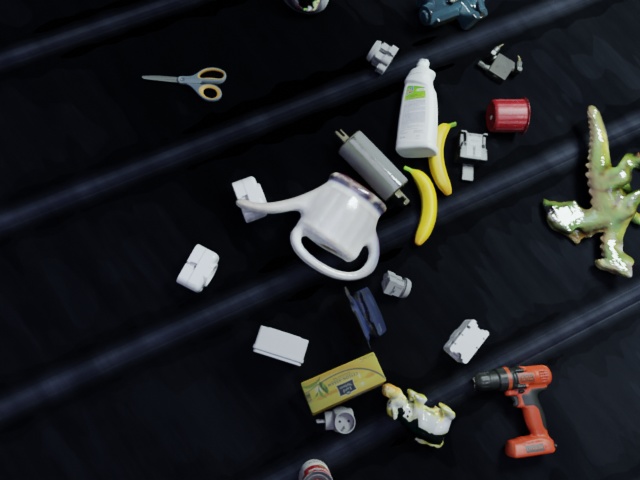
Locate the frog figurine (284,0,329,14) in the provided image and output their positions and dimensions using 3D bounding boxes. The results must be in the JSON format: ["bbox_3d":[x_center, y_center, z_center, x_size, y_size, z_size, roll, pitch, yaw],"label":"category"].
[{"bbox_3d":[-0.031,-0.658,1.323,0.137,0.120,0.163,-2,43,3],"label":"frog figurine"}]

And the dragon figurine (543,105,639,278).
[{"bbox_3d":[0.665,-0.105,1.258,0.243,0.413,0.121,-25,-10,-2],"label":"dragon figurine"}]

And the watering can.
[{"bbox_3d":[0.004,-0.059,1.170,0.346,0.226,0.103,35,-13,-8],"label":"watering can"}]
